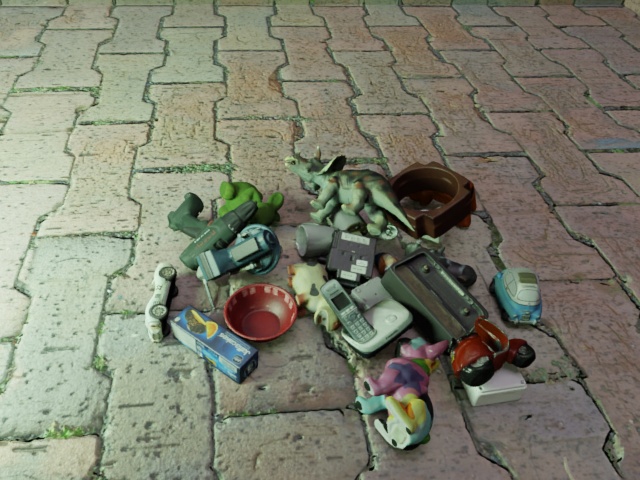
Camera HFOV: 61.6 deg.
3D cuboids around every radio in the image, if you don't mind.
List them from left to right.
[{"bbox_3d":[0.260,0.133,1.215,0.131,0.073,0.230,-30,71,-33],"label":"radio"}]

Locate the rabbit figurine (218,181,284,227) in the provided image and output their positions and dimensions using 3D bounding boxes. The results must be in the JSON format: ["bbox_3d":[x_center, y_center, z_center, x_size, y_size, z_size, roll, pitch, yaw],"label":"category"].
[{"bbox_3d":[-0.173,-0.075,1.429,0.159,0.121,0.170,-4,29,-38],"label":"rabbit figurine"}]

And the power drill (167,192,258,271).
[{"bbox_3d":[-0.282,-0.044,1.360,0.208,0.085,0.232,36,82,35],"label":"power drill"}]

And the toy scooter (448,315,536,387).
[{"bbox_3d":[0.329,0.215,1.087,0.184,0.075,0.135,-12,45,-22],"label":"toy scooter"}]

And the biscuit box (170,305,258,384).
[{"bbox_3d":[-0.223,0.218,1.134,0.203,0.059,0.063,28,47,24],"label":"biscuit box"}]

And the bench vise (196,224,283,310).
[{"bbox_3d":[-0.172,0.041,1.277,0.129,0.223,0.240,56,22,11],"label":"bench vise"}]

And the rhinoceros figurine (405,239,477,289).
[{"bbox_3d":[0.298,0.063,1.339,0.191,0.073,0.112,26,48,22],"label":"rhinoceros figurine"}]

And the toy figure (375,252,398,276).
[{"bbox_3d":[0.181,0.078,1.328,0.064,0.058,0.155,26,23,-43],"label":"toy figure"}]

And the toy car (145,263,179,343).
[{"bbox_3d":[-0.356,0.137,1.203,0.056,0.073,0.202,3,42,-6],"label":"toy car"}]

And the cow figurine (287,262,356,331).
[{"bbox_3d":[0.004,0.130,1.238,0.127,0.085,0.195,-14,44,-10],"label":"cow figurine"}]

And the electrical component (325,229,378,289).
[{"bbox_3d":[0.074,0.050,1.314,0.115,0.058,0.134,14,71,-2],"label":"electrical component"}]

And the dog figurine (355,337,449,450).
[{"bbox_3d":[0.191,0.285,1.063,0.219,0.108,0.192,-24,48,-31],"label":"dog figurine"}]

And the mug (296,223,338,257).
[{"bbox_3d":[-0.003,-0.004,1.393,0.107,0.080,0.110,1,33,-21],"label":"mug"}]

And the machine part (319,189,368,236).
[{"bbox_3d":[0.062,-0.071,1.465,0.079,0.079,0.243,-13,44,-19],"label":"machine part"}]

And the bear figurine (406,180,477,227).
[{"bbox_3d":[0.338,-0.120,1.537,0.196,0.131,0.120,2,37,25],"label":"bear figurine"}]

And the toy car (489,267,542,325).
[{"bbox_3d":[0.473,0.118,1.272,0.109,0.102,0.162,4,40,1],"label":"toy car"}]

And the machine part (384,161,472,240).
[{"bbox_3d":[0.275,-0.104,1.400,0.201,0.087,0.201,-35,47,-17],"label":"machine part"}]

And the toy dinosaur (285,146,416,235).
[{"bbox_3d":[0.095,-0.126,1.364,0.405,0.131,0.192,17,68,30],"label":"toy dinosaur"}]

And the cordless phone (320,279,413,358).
[{"bbox_3d":[0.095,0.148,1.154,0.146,0.088,0.184,-33,81,-20],"label":"cordless phone"}]
